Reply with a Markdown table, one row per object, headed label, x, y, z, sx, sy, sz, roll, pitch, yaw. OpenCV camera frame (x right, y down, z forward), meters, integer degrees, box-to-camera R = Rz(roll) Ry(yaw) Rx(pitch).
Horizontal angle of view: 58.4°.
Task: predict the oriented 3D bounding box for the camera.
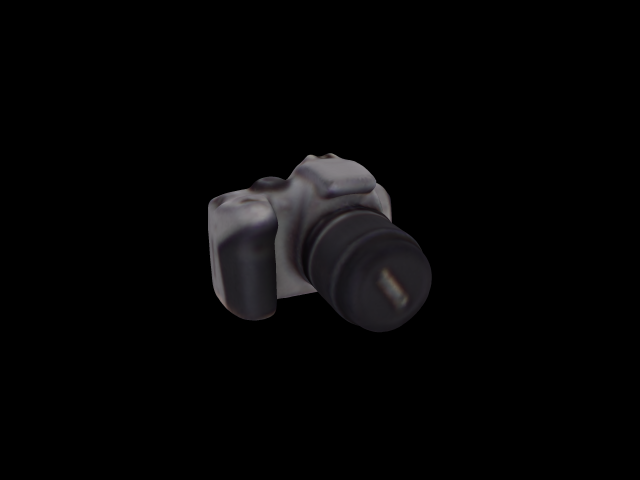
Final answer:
| label | x | y | z | sx | sy | sz | roll | pitch | yaw |
| --- | --- | --- | --- | --- | --- | --- | --- | --- | --- |
| camera | 0.004 | 0.001 | 0.400 | 0.143 | 0.101 | 0.136 | -9 | 24 | -22 |
